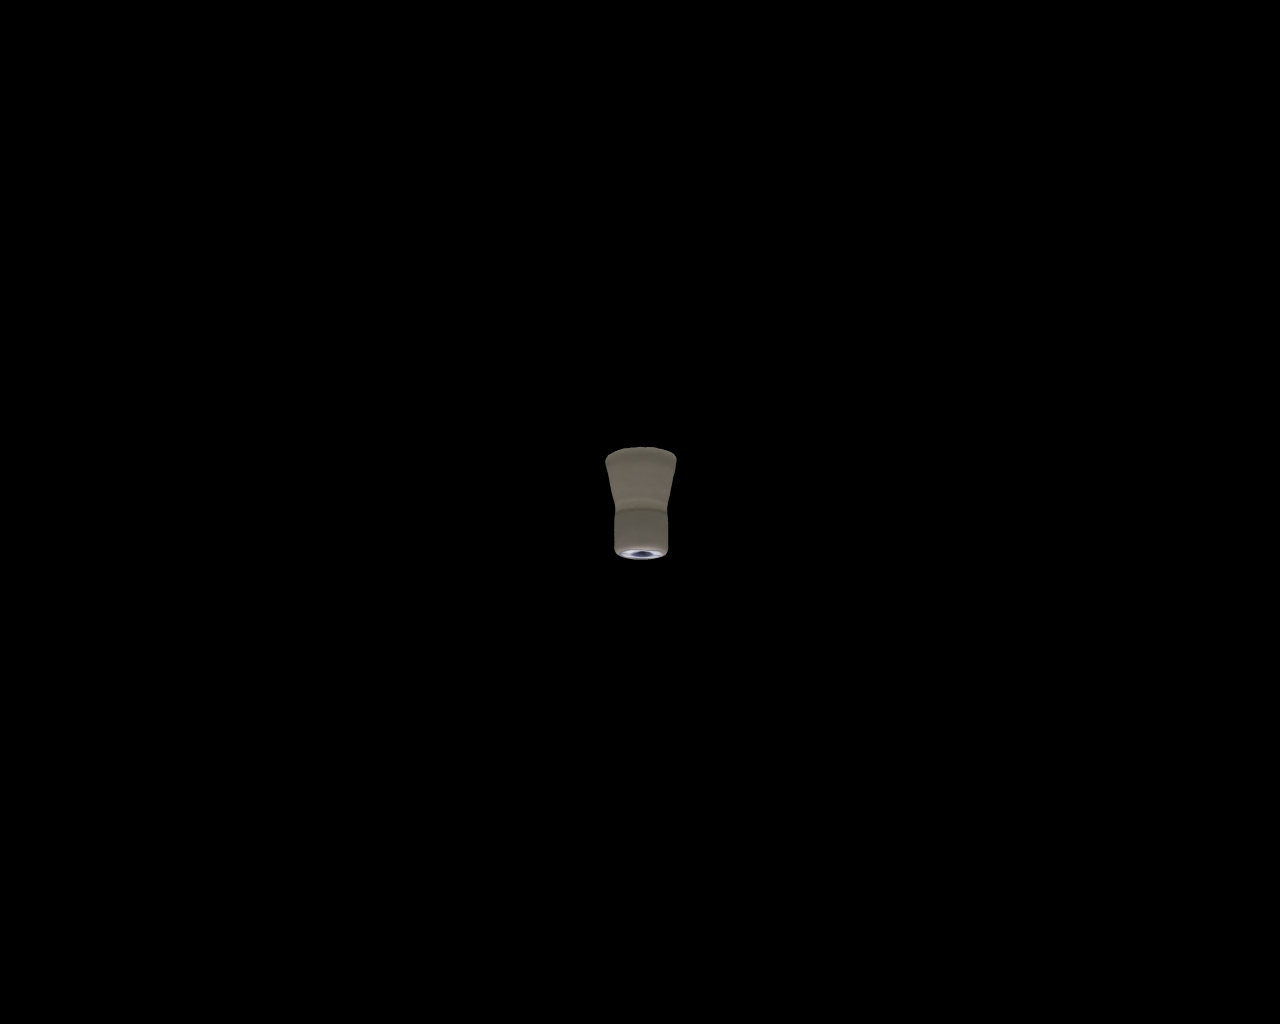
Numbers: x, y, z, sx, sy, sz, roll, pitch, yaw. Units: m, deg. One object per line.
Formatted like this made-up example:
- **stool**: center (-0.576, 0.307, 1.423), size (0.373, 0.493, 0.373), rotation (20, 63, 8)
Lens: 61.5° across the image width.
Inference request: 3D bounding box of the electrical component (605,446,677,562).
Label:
- **electrical component**: center (0.001, -0.003, 0.650), size (0.044, 0.065, 0.044), rotation (0, -15, 0)
